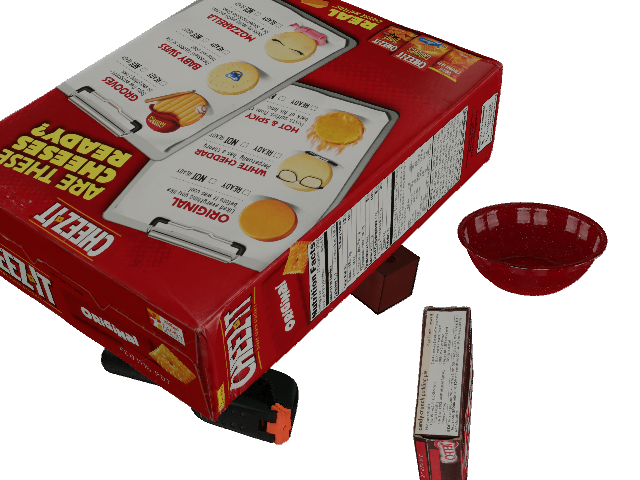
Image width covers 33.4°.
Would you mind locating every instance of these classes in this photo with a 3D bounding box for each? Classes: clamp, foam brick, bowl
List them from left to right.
[{"bbox_3d":[-0.074,0.121,0.930,0.164,0.036,0.210,-8,18,-37],"label":"clamp"},{"bbox_3d":[0.051,0.026,1.065,0.052,0.051,0.078,-27,48,-36],"label":"foam brick"},{"bbox_3d":[0.231,0.015,1.178,0.162,0.055,0.162,-1,28,0],"label":"bowl"}]

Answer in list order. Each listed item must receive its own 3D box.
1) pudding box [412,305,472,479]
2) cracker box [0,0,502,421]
[{"bbox_3d":[0.091,0.118,0.781,0.039,0.113,0.090,0,-39,9],"label":"pudding box"},{"bbox_3d":[-0.040,-0.037,0.511,0.164,0.072,0.213,28,53,28],"label":"cracker box"}]
